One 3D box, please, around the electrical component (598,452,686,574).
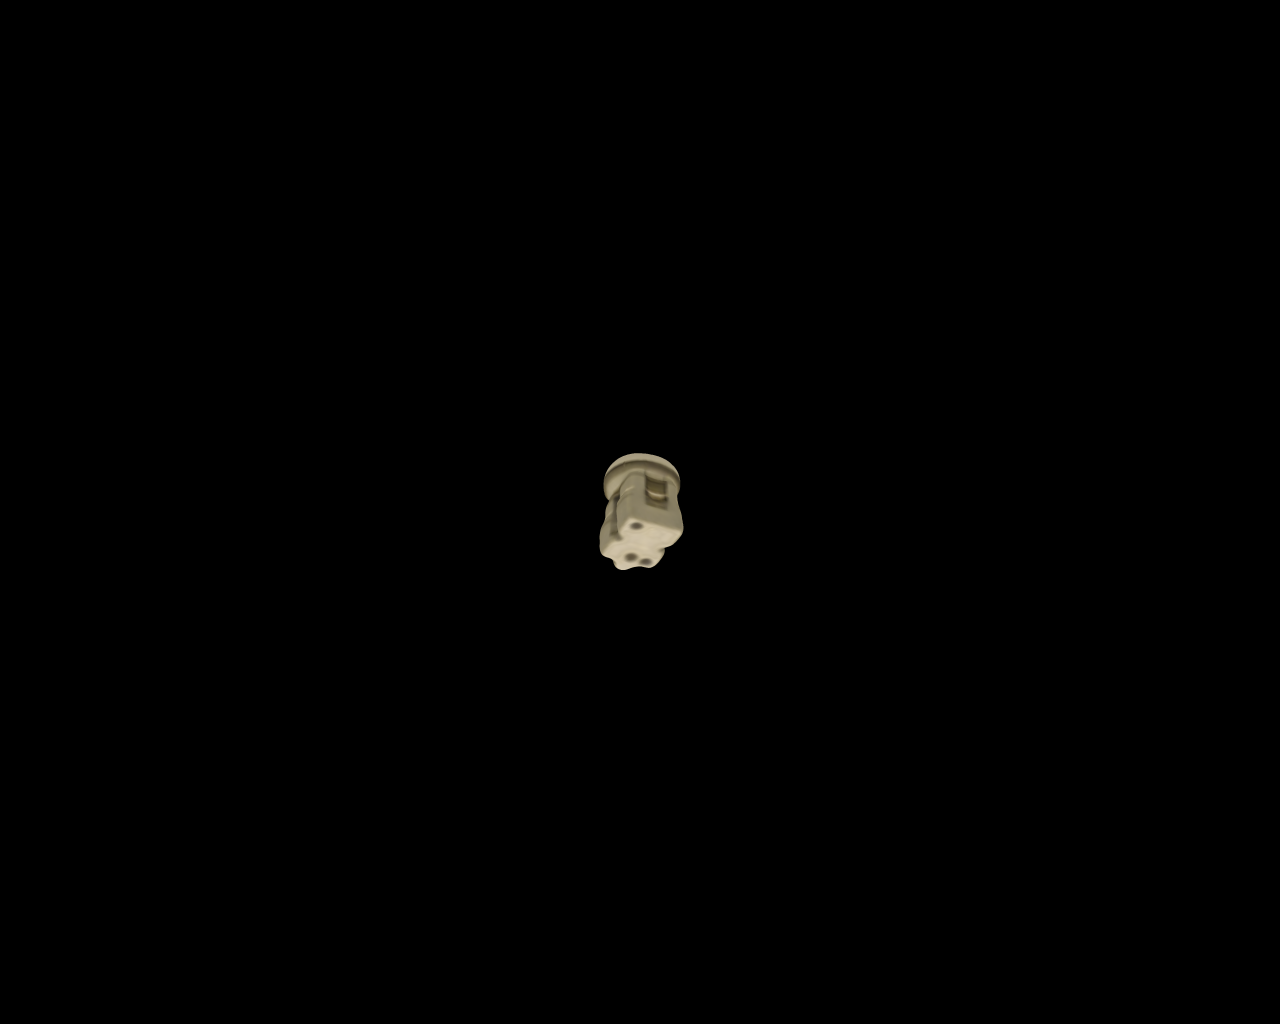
[{"bbox_3d":[0.001,-0.003,0.650,0.048,0.055,0.066,17,-41,-21],"label":"electrical component"}]
